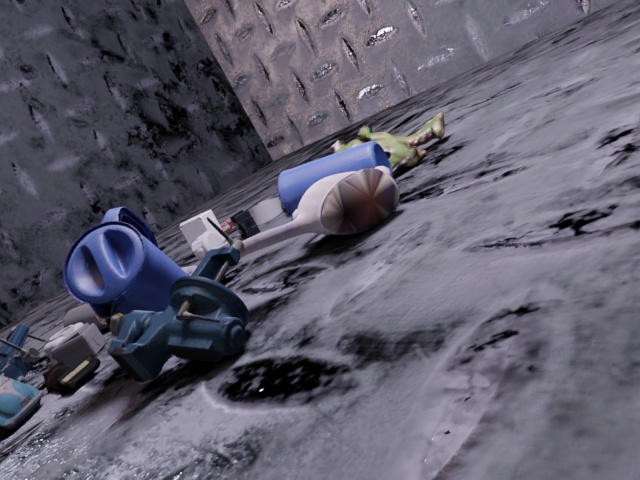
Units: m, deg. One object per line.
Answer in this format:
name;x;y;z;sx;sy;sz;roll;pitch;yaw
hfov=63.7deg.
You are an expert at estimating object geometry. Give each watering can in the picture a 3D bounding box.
watering can;0.003;-0.048;0.951;0.350;0.103;0.224;-32;13;-17

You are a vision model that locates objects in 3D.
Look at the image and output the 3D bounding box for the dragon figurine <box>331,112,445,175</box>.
dragon figurine;0.143;-0.204;1.276;0.414;0.120;0.244;-34;22;-16
